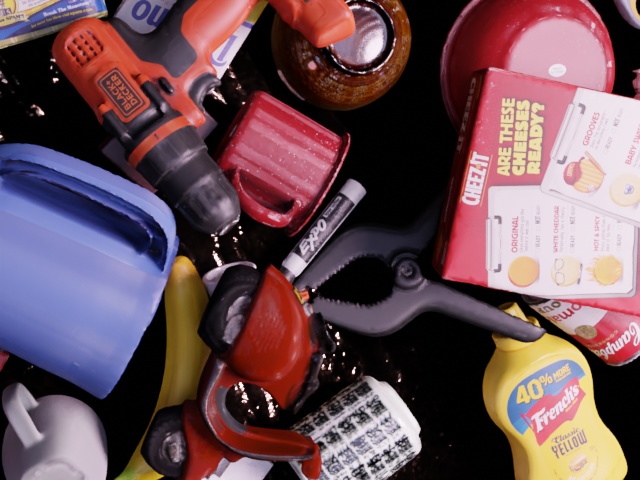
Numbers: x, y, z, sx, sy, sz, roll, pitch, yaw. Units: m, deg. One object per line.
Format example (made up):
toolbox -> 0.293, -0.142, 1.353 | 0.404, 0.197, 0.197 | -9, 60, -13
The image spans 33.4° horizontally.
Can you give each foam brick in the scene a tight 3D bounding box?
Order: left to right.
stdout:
foam brick -> -0.126, -0.080, 0.817 | 0.053, 0.051, 0.078 | 43, 87, -17

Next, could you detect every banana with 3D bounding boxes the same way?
banana -> -0.115, 0.110, 0.848 | 0.037, 0.069, 0.198 | 17, 94, 26

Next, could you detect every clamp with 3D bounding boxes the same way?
clamp -> 0.078, 0.033, 0.879 | 0.210, 0.036, 0.164 | -21, 86, -4

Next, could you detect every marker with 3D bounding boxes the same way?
marker -> -0.006, 0.001, 0.866 | 0.020, 0.020, 0.121 | 43, 76, -16

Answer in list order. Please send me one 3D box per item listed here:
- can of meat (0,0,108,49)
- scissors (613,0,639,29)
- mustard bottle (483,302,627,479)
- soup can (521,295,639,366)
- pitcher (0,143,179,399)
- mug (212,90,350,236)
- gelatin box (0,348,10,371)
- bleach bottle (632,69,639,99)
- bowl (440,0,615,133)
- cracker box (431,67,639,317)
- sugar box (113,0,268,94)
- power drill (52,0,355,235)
can of meat -> -0.213, -0.190, 0.776 | 0.102, 0.057, 0.084 | -19, 105, -10
scissors -> 0.229, -0.211, 0.883 | 0.201, 0.016, 0.096 | -17, 110, -23
mustard bottle -> 0.195, 0.141, 0.930 | 0.096, 0.058, 0.191 | -26, 104, -9
soup can -> 0.232, 0.054, 0.919 | 0.102, 0.068, 0.068 | 35, 89, -17
pitcher -> -0.228, 0.001, 0.763 | 0.242, 0.145, 0.149 | 27, 84, -14
mug -> -0.037, -0.055, 0.816 | 0.081, 0.117, 0.093 | 30, 131, -12
gelatin box -> -0.292, 0.106, 0.818 | 0.073, 0.030, 0.089 | 32, 90, -17
bleach bottle -> 0.314, -0.028, 0.922 | 0.068, 0.102, 0.251 | -12, 96, 30
bowl -> 0.184, -0.138, 0.884 | 0.162, 0.055, 0.162 | -2, 99, -14
cracker box -> 0.209, -0.033, 0.831 | 0.213, 0.072, 0.164 | 11, 96, -4
sugar box -> -0.078, -0.208, 0.812 | 0.093, 0.048, 0.176 | 31, 89, -17
power drill -> -0.068, -0.121, 0.756 | 0.187, 0.057, 0.184 | -39, 87, -6
